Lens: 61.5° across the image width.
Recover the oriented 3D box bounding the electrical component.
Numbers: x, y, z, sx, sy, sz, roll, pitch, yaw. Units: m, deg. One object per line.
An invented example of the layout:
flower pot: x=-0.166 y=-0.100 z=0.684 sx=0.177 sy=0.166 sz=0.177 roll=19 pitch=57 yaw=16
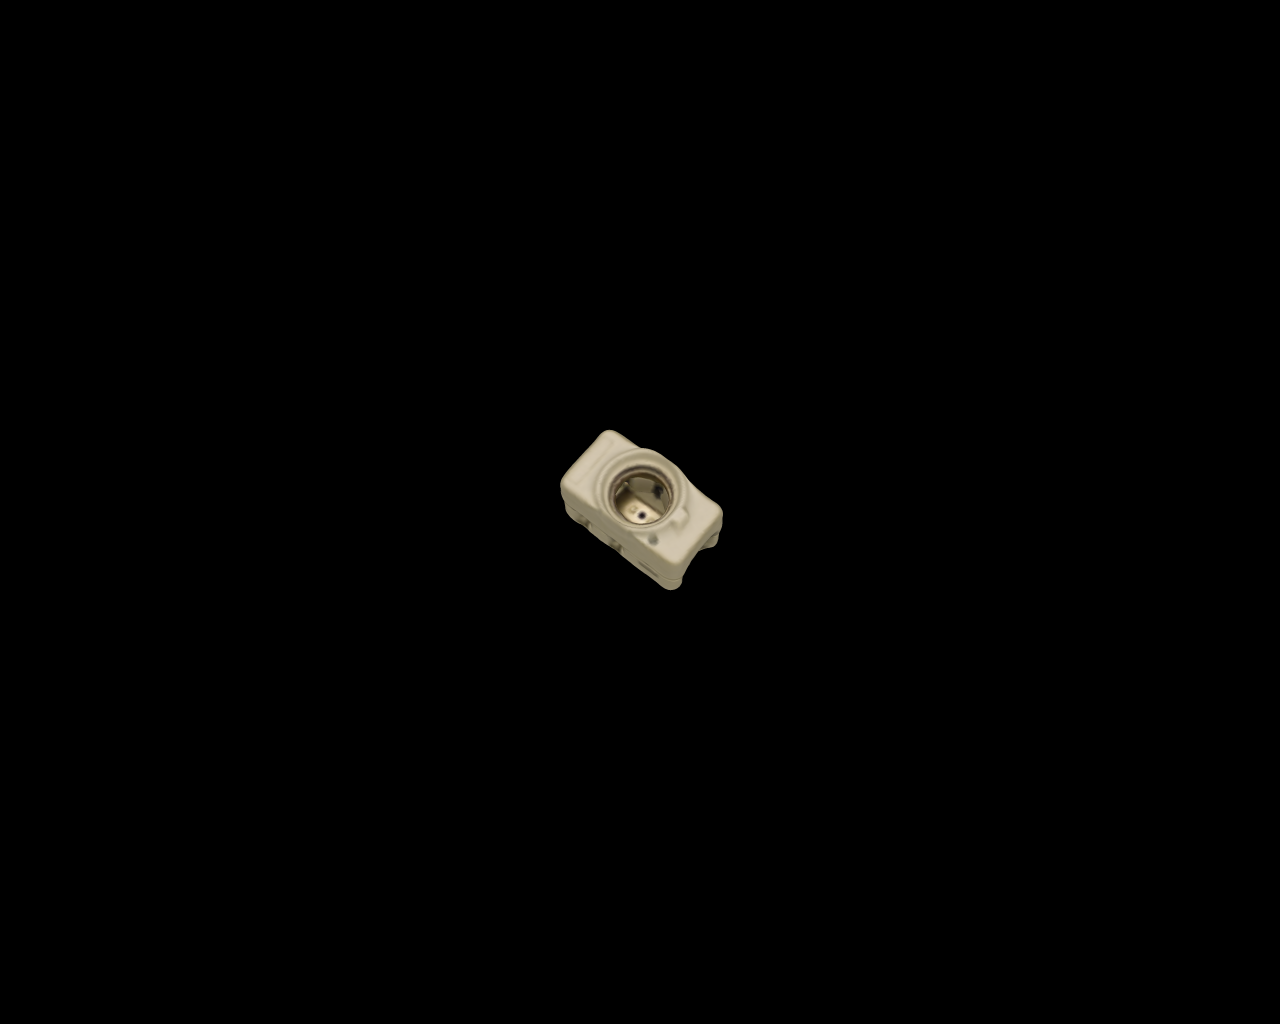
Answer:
electrical component: x=0.001 y=-0.003 z=0.650 sx=0.089 sy=0.050 sz=0.055 roll=37 pitch=-19 yaw=15
